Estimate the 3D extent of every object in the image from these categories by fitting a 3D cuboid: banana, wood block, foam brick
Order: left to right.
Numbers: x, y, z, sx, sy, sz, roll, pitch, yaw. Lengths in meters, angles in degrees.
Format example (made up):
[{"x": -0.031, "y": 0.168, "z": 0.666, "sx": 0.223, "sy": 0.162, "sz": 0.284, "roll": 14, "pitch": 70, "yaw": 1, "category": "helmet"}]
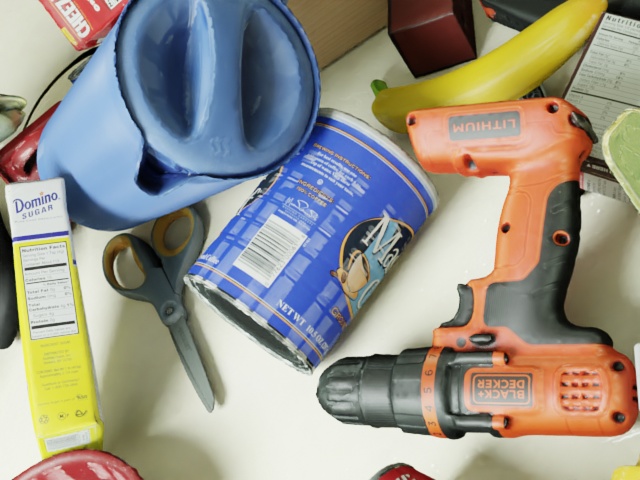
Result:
[{"x": 0.033, "y": -0.231, "z": 0.849, "sx": 0.206, "sy": 0.090, "sz": 0.090, "roll": -34, "pitch": 45, "yaw": 7, "category": "wood block"}, {"x": 0.083, "y": -0.170, "z": 0.797, "sx": 0.051, "sy": 0.053, "sz": 0.078, "roll": -16, "pitch": 51, "yaw": 22, "category": "foam brick"}, {"x": 0.103, "y": -0.112, "z": 0.729, "sx": 0.198, "sy": 0.037, "sz": 0.069, "roll": -15, "pitch": 59, "yaw": 40, "category": "banana"}]

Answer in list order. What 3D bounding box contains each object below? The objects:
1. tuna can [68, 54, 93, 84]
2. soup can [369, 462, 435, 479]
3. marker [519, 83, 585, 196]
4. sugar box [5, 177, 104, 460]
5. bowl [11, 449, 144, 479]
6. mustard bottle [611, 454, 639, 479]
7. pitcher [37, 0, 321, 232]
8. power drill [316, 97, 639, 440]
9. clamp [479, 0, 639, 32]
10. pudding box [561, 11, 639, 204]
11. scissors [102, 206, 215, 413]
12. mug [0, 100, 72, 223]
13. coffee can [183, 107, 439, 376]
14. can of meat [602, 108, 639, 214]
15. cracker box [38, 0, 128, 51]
[{"x": -0.179, "y": -0.155, "z": 0.945, "sx": 0.086, "sy": 0.033, "sz": 0.086, "roll": -30, "pitch": 20, "yaw": 12, "category": "tuna can"}, {"x": 0.069, "y": 0.164, "z": 0.537, "sx": 0.102, "sy": 0.068, "sz": 0.068, "roll": 20, "pitch": 69, "yaw": 40, "category": "soup can"}, {"x": 0.149, "y": -0.071, "z": 0.701, "sx": 0.020, "sy": 0.020, "sz": 0.121, "roll": -24, "pitch": 47, "yaw": 15, "category": "marker"}, {"x": -0.181, "y": 0.056, "z": 0.723, "sx": 0.048, "sy": 0.093, "sz": 0.176, "roll": -10, "pitch": 68, "yaw": -16, "category": "sugar box"}, {"x": -0.152, "y": 0.213, "z": 0.650, "sx": 0.162, "sy": 0.055, "sz": 0.162, "roll": -18, "pitch": 49, "yaw": 21, "category": "bowl"}, {"x": 0.128, "y": 0.176, "z": 0.468, "sx": 0.058, "sy": 0.096, "sz": 0.191, "roll": 7, "pitch": 61, "yaw": 36, "category": "mustard bottle"}, {"x": -0.107, "y": -0.087, "z": 0.730, "sx": 0.149, "sy": 0.145, "sz": 0.243, "roll": -15, "pitch": -2, "yaw": -30, "category": "pitcher"}, {"x": 0.085, "y": 0.019, "z": 0.606, "sx": 0.185, "sy": 0.057, "sz": 0.187, "roll": -3, "pitch": 80, "yaw": 25, "category": "power drill"}, {"x": 0.208, "y": -0.172, "z": 0.728, "sx": 0.210, "sy": 0.036, "sz": 0.164, "roll": -9, "pitch": 52, "yaw": 27, "category": "clamp"}, {"x": 0.194, "y": -0.079, "z": 0.649, "sx": 0.090, "sy": 0.039, "sz": 0.113, "roll": 20, "pitch": 66, "yaw": 23, "category": "pudding box"}, {"x": -0.097, "y": 0.037, "z": 0.779, "sx": 0.096, "sy": 0.016, "sz": 0.202, "roll": -46, "pitch": 45, "yaw": -6, "category": "scissors"}, {"x": -0.216, "y": -0.064, "z": 0.869, "sx": 0.081, "sy": 0.117, "sz": 0.093, "roll": -42, "pitch": 76, "yaw": -10, "category": "mug"}, {"x": -0.005, "y": 0.001, "z": 0.685, "sx": 0.103, "sy": 0.102, "sz": 0.140, "roll": 25, "pitch": 73, "yaw": 42, "category": "coffee can"}, {"x": 0.217, "y": -0.037, "z": 0.571, "sx": 0.083, "sy": 0.057, "sz": 0.102, "roll": -25, "pitch": 74, "yaw": -16, "category": "can of meat"}, {"x": -0.114, "y": -0.256, "z": 0.891, "sx": 0.214, "sy": 0.072, "sz": 0.164, "roll": -28, "pitch": 11, "yaw": 41, "category": "cracker box"}]
